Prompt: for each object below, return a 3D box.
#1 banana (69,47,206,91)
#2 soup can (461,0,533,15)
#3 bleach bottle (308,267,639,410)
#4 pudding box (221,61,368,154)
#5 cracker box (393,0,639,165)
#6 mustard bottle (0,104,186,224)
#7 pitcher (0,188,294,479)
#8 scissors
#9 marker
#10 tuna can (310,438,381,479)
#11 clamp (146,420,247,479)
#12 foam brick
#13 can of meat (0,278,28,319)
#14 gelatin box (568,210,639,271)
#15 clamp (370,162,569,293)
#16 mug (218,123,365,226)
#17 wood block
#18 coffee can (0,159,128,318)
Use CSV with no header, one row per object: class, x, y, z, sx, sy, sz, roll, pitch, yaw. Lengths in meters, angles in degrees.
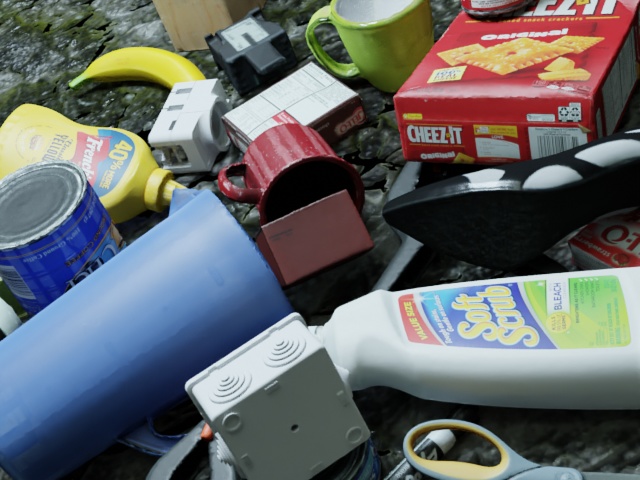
banana,-0.184,-0.178,1.163,0.198,0.037,0.069,11,69,34
soup can,0.150,-0.258,0.937,0.068,0.102,0.068,-12,30,7
bleach bottle,0.106,0.074,0.729,0.251,0.068,0.102,-5,42,13
pudding box,-0.025,-0.116,1.023,0.113,0.039,0.090,-32,41,-13
cracker box,0.178,-0.143,0.908,0.164,0.072,0.213,5,37,27
mustard bottle,-0.215,-0.065,1.015,0.192,0.058,0.096,16,60,11
pitcher,-0.138,0.087,0.806,0.242,0.145,0.149,-35,31,-8
scissors,0.142,0.169,0.666,0.202,0.016,0.096,14,69,21
marker,0.065,0.152,0.717,0.121,0.020,0.020,-41,45,-20
tuna can,-0.003,0.154,0.734,0.086,0.033,0.086,-13,42,12
clamp,-0.105,0.201,0.722,0.120,0.039,0.171,-1,51,17
foam brick,-0.006,0.001,0.849,0.078,0.051,0.053,-23,85,-10
can of meat,-0.309,0.037,0.975,0.102,0.057,0.084,-21,44,1
gelatin box,0.240,0.006,0.783,0.073,0.030,0.089,-38,43,-16
clamp,0.111,-0.010,0.852,0.165,0.036,0.210,-9,43,15
mug,-0.030,-0.048,0.908,0.117,0.093,0.081,-3,31,-20
wood block,-0.144,-0.318,1.158,0.090,0.206,0.090,0,46,23
coffee can,-0.211,0.018,0.886,0.103,0.140,0.103,-13,42,12
